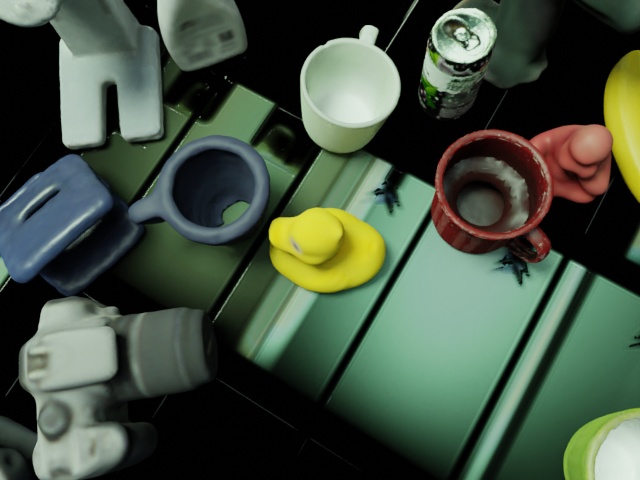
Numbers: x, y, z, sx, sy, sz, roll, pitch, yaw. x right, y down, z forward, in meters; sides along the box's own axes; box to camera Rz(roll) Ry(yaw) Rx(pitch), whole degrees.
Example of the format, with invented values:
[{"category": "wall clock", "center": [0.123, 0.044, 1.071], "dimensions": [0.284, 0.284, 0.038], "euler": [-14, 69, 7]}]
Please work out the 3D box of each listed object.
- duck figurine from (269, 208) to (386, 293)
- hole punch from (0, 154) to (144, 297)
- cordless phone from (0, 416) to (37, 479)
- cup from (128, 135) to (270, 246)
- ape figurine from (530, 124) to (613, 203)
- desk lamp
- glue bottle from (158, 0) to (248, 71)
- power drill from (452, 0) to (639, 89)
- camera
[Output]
[{"category": "duck figurine", "center": [0.004, 0.002, 0.487], "dimensions": [0.104, 0.086, 0.077], "euler": [7, 76, 5]}, {"category": "hole punch", "center": [-0.231, -0.017, 0.501], "dimensions": [0.109, 0.091, 0.101], "euler": [-44, 77, -8]}, {"category": "cordless phone", "center": [-0.301, 0.169, 0.409], "dimensions": [0.147, 0.185, 0.094], "euler": [19, 77, 8]}, {"category": "cup", "center": [-0.095, -0.027, 0.495], "dimensions": [0.118, 0.095, 0.091], "euler": [-18, 75, -1]}, {"category": "ape figurine", "center": [0.218, -0.071, 0.492], "dimensions": [0.076, 0.092, 0.077], "euler": [-39, 77, -7]}, {"category": "desk lamp", "center": [-0.213, -0.215, 0.488], "dimensions": [0.118, 0.213, 0.203], "euler": [-9, 75, 1]}, {"category": "glue bottle", "center": [-0.115, -0.216, 0.504], "dimensions": [0.078, 0.173, 0.037], "euler": [-19, 75, -2]}, {"category": "power drill", "center": [0.160, -0.225, 0.474], "dimensions": [0.229, 0.208, 0.076], "euler": [37, 80, 11]}, {"category": "camera", "center": [-0.155, 0.111, 0.460], "dimensions": [0.137, 0.101, 0.143], "euler": [-9, 75, 1]}]
